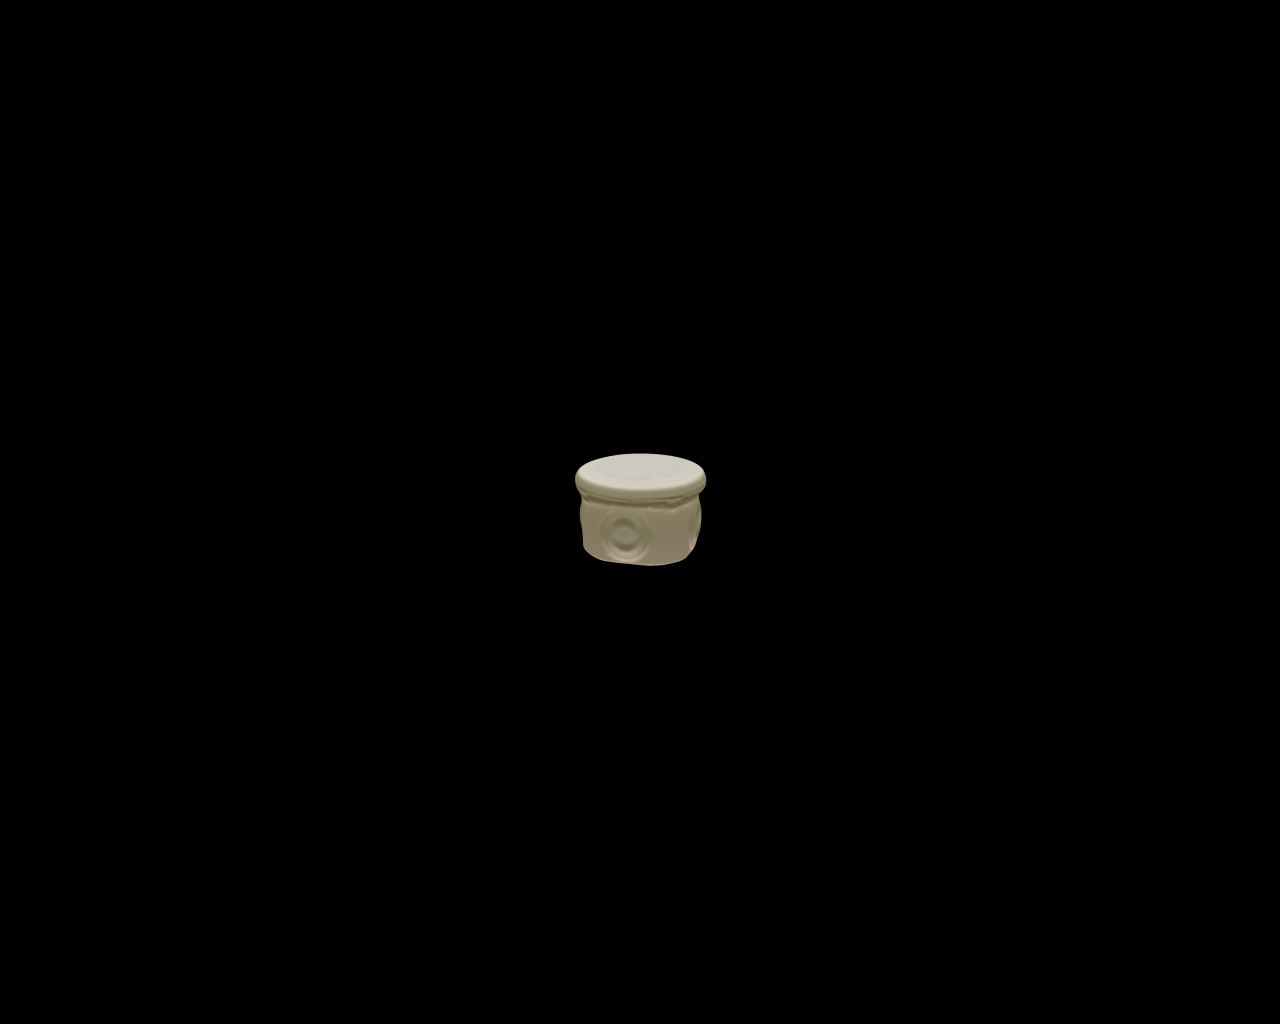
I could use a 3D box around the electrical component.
[{"bbox_3d":[0.001,-0.003,0.650,0.080,0.051,0.080,0,18,0],"label":"electrical component"}]
